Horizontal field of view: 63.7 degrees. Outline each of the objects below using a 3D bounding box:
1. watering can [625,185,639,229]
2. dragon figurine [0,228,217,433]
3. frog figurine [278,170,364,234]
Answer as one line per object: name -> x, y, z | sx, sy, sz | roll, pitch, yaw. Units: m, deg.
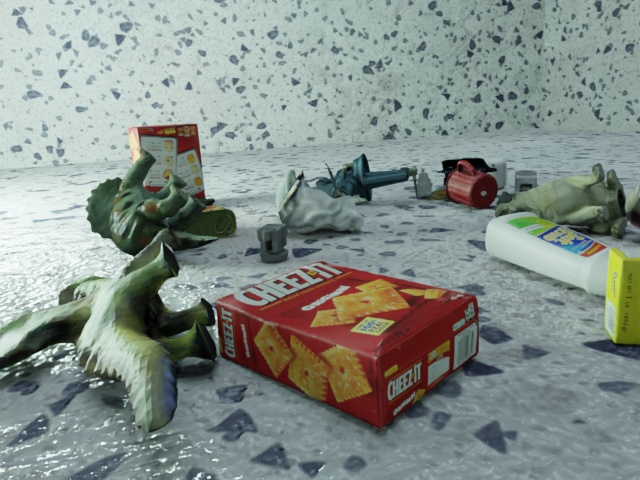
watering can -> 0.609, -0.053, 0.854 | 0.224, 0.104, 0.347 | -3, 0, -14
dragon figurine -> -0.239, 0.101, 0.519 | 0.243, 0.121, 0.414 | -22, 15, -4
frog figurine -> 0.003, -0.051, 1.022 | 0.159, 0.122, 0.138 | 33, 3, -6
